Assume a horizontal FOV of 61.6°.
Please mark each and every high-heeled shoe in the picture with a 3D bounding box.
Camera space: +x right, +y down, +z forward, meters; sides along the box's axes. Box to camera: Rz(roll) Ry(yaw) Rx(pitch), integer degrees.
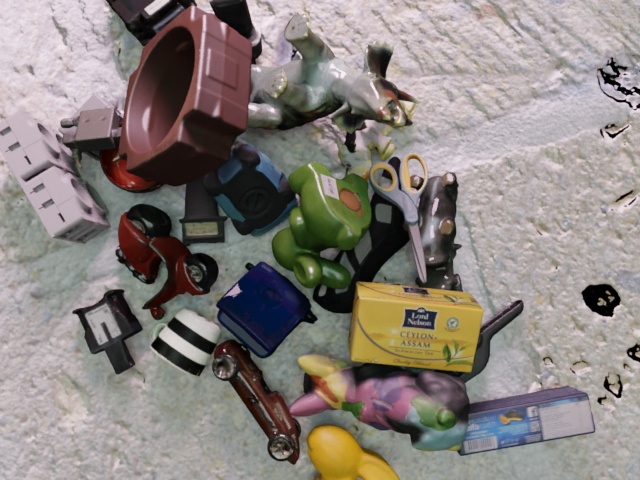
[{"bbox_3d":[0.064,-0.008,0.836,0.145,0.086,0.249,-7,64,29],"label":"high-heeled shoe"}]

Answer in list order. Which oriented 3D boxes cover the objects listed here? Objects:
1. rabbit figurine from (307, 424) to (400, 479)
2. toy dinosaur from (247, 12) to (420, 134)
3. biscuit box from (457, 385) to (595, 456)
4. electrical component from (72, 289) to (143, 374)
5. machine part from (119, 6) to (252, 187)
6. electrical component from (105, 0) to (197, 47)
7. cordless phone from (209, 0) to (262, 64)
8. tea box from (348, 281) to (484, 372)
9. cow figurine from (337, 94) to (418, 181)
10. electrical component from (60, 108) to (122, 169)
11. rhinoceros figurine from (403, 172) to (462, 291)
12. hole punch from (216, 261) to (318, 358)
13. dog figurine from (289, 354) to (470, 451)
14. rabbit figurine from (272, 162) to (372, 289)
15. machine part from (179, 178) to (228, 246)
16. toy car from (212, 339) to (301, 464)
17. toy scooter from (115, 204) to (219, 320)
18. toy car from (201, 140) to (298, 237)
[{"bbox_3d":[0.031,0.349,0.762,0.162,0.122,0.173,-6,84,-6],"label":"rabbit figurine"},{"bbox_3d":[-0.041,-0.212,0.792,0.405,0.192,0.131,3,81,44],"label":"toy dinosaur"},{"bbox_3d":[0.293,0.267,0.798,0.203,0.063,0.059,-9,86,0],"label":"biscuit box"},{"bbox_3d":[-0.313,0.141,0.817,0.075,0.048,0.119,-32,86,-2],"label":"electrical component"},{"bbox_3d":[-0.180,-0.184,0.717,0.202,0.087,0.201,-15,68,41],"label":"machine part"},{"bbox_3d":[-0.265,-0.375,0.844,0.115,0.058,0.134,-38,68,-1],"label":"electrical component"},{"bbox_3d":[-0.161,-0.303,0.791,0.147,0.184,0.088,-11,89,-1],"label":"cordless phone"},{"bbox_3d":[0.129,0.119,0.746,0.170,0.068,0.098,5,106,-1],"label":"tea box"},{"bbox_3d":[0.072,-0.166,0.835,0.098,0.068,0.167,32,82,11],"label":"cow figurine"},{"bbox_3d":[-0.325,-0.149,0.784,0.102,0.045,0.078,-11,56,-3],"label":"electrical component"},{"bbox_3d":[0.172,-0.011,0.806,0.073,0.112,0.190,-2,71,21],"label":"rhinoceros figurine"},{"bbox_3d":[-0.083,0.100,0.796,0.142,0.092,0.116,39,73,7],"label":"hole punch"},{"bbox_3d":[0.072,0.219,0.751,0.219,0.192,0.108,8,91,-15],"label":"dog figurine"},{"bbox_3d":[-0.002,-0.002,0.783,0.121,0.170,0.159,4,56,-39],"label":"rabbit figurine"},{"bbox_3d":[-0.186,-0.061,0.842,0.084,0.039,0.138,-7,87,8],"label":"machine part"},{"bbox_3d":[-0.086,0.232,0.787,0.053,0.089,0.202,-37,85,0],"label":"toy car"},{"bbox_3d":[-0.247,0.042,0.813,0.184,0.075,0.135,40,110,14],"label":"toy scooter"},{"bbox_3d":[-0.116,-0.087,0.807,0.109,0.161,0.103,-40,42,3],"label":"toy car"}]
